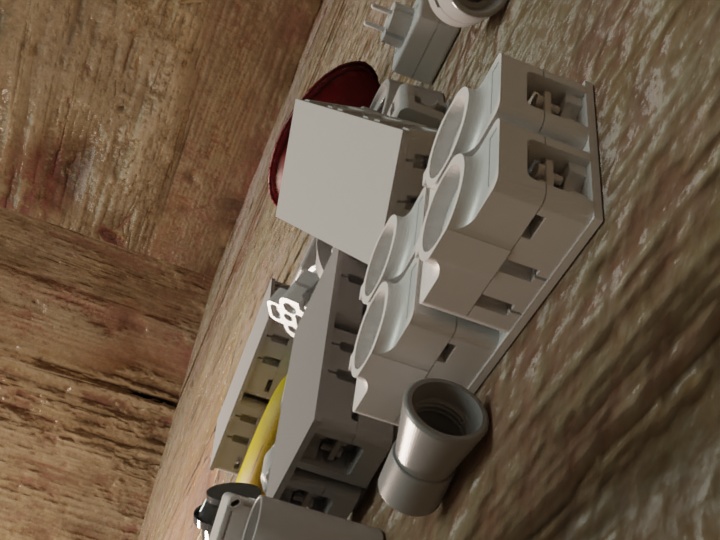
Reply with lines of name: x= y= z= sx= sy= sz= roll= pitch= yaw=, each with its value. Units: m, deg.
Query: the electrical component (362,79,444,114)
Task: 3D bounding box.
electrical component: x=0.023 y=-0.111 z=0.919 sx=0.108 sy=0.060 sz=0.108 roll=-161 pitch=90 yaw=-80

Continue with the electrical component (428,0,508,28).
electrical component: x=0.083 y=-0.212 z=0.805 sx=0.047 sy=0.055 sz=0.055 roll=-146 pitch=75 yaw=-76

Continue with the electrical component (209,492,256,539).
electrical component: x=-0.100 y=0.244 z=0.918 sx=0.061 sy=0.062 sz=0.096 roll=148 pitch=140 yaw=-74

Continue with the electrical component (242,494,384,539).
electrical component: x=-0.035 y=0.176 z=0.651 sx=0.043 sy=0.077 sz=0.079 roll=-81 pitch=14 yaw=-45

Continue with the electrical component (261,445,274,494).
electrical component: x=-0.060 y=0.163 z=0.910 sx=0.062 sy=0.043 sz=0.043 roll=-87 pitch=19 yaw=-62

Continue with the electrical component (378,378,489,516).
electrical component: x=0.034 y=0.093 z=0.544 sx=0.044 sy=0.044 sz=0.065 roll=-85 pitch=12 yaw=-54

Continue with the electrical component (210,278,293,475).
electrical component: x=-0.099 y=0.118 z=1.151 sx=0.105 sy=0.060 sz=0.186 roll=-96 pitch=27 yaw=-68

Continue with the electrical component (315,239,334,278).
electrical component: x=0.000 y=0.000 z=0.855 sx=0.079 sy=0.044 sz=0.077 roll=68 pitch=157 yaw=15

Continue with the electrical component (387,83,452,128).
electrical component: x=0.038 y=-0.086 z=0.822 sx=0.055 sy=0.050 sz=0.089 roll=-87 pitch=19 yaw=-58

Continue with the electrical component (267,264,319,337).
electrical component: x=-0.031 y=0.028 z=0.929 sx=0.057 sy=0.078 sz=0.058 roll=-51 pitch=-29 yaw=-32

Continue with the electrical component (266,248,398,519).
electrical component: x=-0.012 y=0.078 z=0.755 sx=0.186 sy=0.060 sz=0.105 roll=-83 pitch=16 yaw=-51

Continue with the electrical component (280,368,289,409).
electrical component: x=-0.042 y=0.090 z=0.942 sx=0.043 sy=0.043 sz=0.081 roll=119 pitch=166 yaw=-46

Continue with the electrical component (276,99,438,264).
electrical component: x=0.008 y=-0.060 z=0.737 sx=0.150 sy=0.062 sz=0.089 roll=28 pitch=111 yaw=57

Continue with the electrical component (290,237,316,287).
electrical component: x=-0.021 y=-0.020 z=0.991 sx=0.075 sy=0.047 sz=0.083 roll=-60 pitch=5 yaw=46

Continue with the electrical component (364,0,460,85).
electrical component: x=0.042 y=-0.215 z=0.959 sx=0.047 sy=0.077 sz=0.065 roll=-81 pitch=14 yaw=-45

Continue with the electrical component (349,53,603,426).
electrical component: x=0.053 y=-0.008 z=0.569 sx=0.105 sy=0.060 sz=0.186 roll=-81 pitch=14 yaw=-45
